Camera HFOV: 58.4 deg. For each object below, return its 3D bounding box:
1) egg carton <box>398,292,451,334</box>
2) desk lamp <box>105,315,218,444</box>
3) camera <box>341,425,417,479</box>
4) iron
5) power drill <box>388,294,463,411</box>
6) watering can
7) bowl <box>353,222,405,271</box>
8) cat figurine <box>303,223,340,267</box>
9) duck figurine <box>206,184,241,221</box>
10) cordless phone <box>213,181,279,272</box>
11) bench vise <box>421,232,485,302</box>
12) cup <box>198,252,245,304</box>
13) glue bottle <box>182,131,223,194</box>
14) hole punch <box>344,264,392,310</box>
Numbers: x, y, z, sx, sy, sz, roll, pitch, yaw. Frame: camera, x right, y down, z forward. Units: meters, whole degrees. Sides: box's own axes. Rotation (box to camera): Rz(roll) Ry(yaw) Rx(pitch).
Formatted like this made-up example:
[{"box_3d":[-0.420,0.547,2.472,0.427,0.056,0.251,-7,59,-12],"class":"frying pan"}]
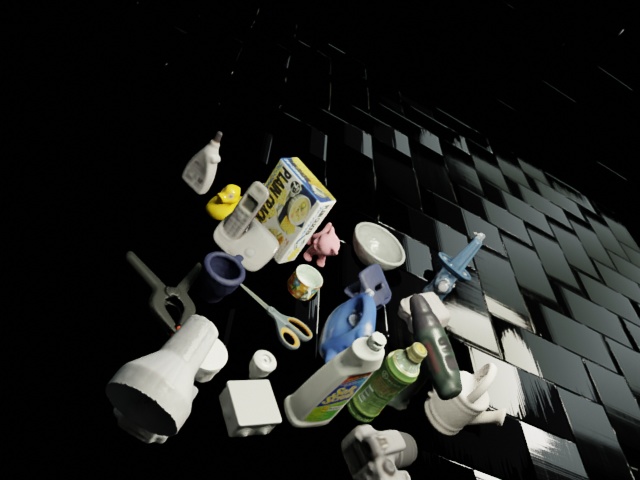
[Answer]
[{"box_3d":[0.281,0.197,1.537,0.151,0.069,0.107,-4,50,-46],"class":"egg carton"},{"box_3d":[-0.242,0.222,0.881,0.118,0.213,0.203,35,32,-2],"class":"desk lamp"},{"box_3d":[0.133,0.417,1.090,0.137,0.100,0.143,6,43,-39],"class":"camera"},{"box_3d":[0.085,0.186,1.300,0.119,0.141,0.258,29,33,-11],"class":"iron"},{"box_3d":[0.207,0.264,1.253,0.076,0.208,0.229,5,44,-40],"class":"power drill"},{"box_3d":[0.335,0.348,1.280,0.173,0.194,0.101,28,33,-12],"class":"watering can"},{"box_3d":[0.154,0.031,1.624,0.168,0.074,0.167,25,34,-18],"class":"bowl"},{"box_3d":[0.014,0.005,1.485,0.067,0.117,0.128,26,34,-15],"class":"cat figurine"},{"box_3d":[-0.225,-0.101,1.425,0.077,0.086,0.105,48,34,18],"class":"duck figurine"},{"box_3d":[-0.148,-0.031,1.316,0.147,0.185,0.094,39,32,5],"class":"cordless phone"},{"box_3d":[0.400,0.086,1.650,0.122,0.219,0.207,30,33,-10],"class":"bench vise"},{"box_3d":[-0.209,0.080,1.201,0.091,0.095,0.118,39,32,4],"class":"cup"},{"box_3d":[-0.280,-0.198,1.416,0.078,0.173,0.037,44,33,12],"class":"glue bottle"},{"box_3d":[0.136,0.126,1.471,0.101,0.091,0.109,46,33,14],"class":"hole punch"}]
